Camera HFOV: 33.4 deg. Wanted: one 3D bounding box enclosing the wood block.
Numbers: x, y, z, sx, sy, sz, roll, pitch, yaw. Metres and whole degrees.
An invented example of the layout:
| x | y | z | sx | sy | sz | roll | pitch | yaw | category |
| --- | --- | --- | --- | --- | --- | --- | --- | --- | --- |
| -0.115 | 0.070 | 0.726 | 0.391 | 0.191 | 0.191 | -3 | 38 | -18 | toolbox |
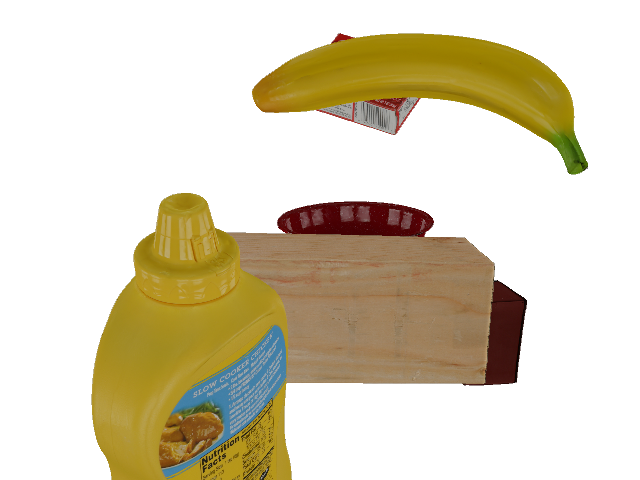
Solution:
| x | y | z | sx | sy | sz | roll | pitch | yaw | category |
| --- | --- | --- | --- | --- | --- | --- | --- | --- | --- |
| 0.009 | 0.047 | 0.762 | 0.206 | 0.090 | 0.091 | 1 | 11 | -6 | wood block |

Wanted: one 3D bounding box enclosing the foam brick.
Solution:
| x | y | z | sx | sy | sz | roll | pitch | yaw | category |
| --- | --- | --- | --- | --- | --- | --- | --- | --- | --- |
| 0.138 | 0.079 | 0.914 | 0.051 | 0.078 | 0.053 | -3 | 18 | -20 | foam brick |

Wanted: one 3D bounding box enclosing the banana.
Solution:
| x | y | z | sx | sy | sz | roll | pitch | yaw | category |
| --- | --- | --- | --- | --- | --- | --- | --- | --- | --- |
| 0.061 | -0.090 | 0.619 | 0.198 | 0.069 | 0.037 | 12 | -34 | 13 | banana |

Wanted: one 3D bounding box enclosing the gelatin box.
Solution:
| x | y | z | sx | sy | sz | roll | pitch | yaw | category |
| --- | --- | --- | --- | --- | --- | --- | --- | --- | --- |
| 0.037 | -0.130 | 0.874 | 0.089 | 0.030 | 0.073 | 20 | 51 | 19 | gelatin box |

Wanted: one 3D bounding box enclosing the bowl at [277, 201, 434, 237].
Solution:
| x | y | z | sx | sy | sz | roll | pitch | yaw | category |
| --- | --- | --- | --- | --- | --- | --- | --- | --- | --- |
| 0.036 | 0.004 | 1.101 | 0.162 | 0.055 | 0.162 | -1 | 15 | 0 | bowl |

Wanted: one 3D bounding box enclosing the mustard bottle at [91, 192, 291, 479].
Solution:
| x | y | z | sx | sy | sz | roll | pitch | yaw | category |
| --- | --- | --- | --- | --- | --- | --- | --- | --- | --- |
| -0.052 | 0.068 | 0.447 | 0.058 | 0.192 | 0.096 | 22 | 37 | 31 | mustard bottle |
